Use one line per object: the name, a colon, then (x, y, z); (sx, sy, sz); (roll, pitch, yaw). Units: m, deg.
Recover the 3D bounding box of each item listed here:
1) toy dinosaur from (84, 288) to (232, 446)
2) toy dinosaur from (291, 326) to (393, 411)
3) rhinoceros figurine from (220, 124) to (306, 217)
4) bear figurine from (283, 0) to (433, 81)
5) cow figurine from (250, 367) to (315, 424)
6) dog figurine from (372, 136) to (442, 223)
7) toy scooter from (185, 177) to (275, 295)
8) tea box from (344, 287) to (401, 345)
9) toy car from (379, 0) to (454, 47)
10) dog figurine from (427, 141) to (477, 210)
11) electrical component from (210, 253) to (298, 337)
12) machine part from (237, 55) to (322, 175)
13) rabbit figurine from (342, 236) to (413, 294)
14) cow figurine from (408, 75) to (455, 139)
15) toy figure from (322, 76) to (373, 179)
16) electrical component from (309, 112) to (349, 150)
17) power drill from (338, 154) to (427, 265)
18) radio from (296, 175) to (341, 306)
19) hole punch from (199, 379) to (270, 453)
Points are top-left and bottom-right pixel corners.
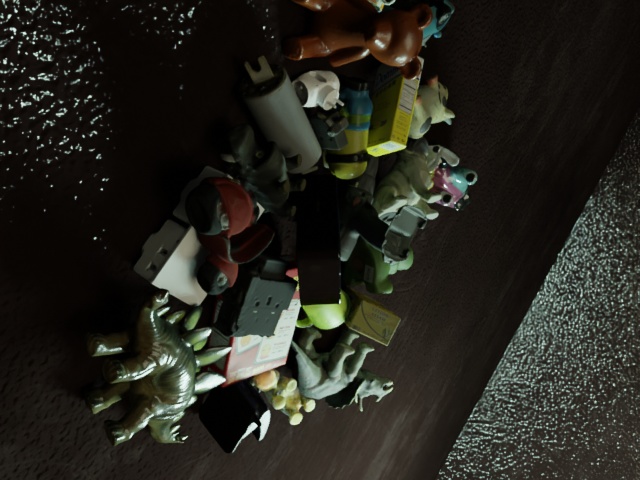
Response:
toy dinosaur: (-0.238, 0.215, 0.805); (0.198, 0.105, 0.470); (-19, 146, -35)
toy dinosaur: (0.013, 0.302, 1.223); (0.404, 0.131, 0.192); (18, 96, -49)
rhinoceros figurine: (-0.088, -0.108, 0.834); (0.190, 0.112, 0.073); (65, 43, -61)
bear figurine: (0.058, -0.311, 0.809); (0.132, 0.196, 0.120); (-16, 126, -46)
cow figurine: (-0.090, 0.304, 1.116); (0.068, 0.098, 0.167); (-46, 123, -15)
dog figurine: (0.162, -0.135, 1.147); (0.172, 0.190, 0.121); (-9, 153, -9)
toy scooter: (-0.118, -0.018, 0.764); (0.135, 0.075, 0.183); (-31, 137, -38)
tea box: (0.101, 0.163, 1.181); (0.098, 0.170, 0.068); (26, 90, -11)
toy car: (0.158, -0.389, 0.976); (0.162, 0.109, 0.102); (-33, 153, -25)
dog figurine: (0.293, -0.149, 1.308); (0.108, 0.191, 0.219); (-48, 176, 7)
electrical component: (-0.100, 0.087, 0.860); (0.115, 0.058, 0.134); (11, 102, -53)
machine part: (-0.059, -0.185, 0.841); (0.079, 0.079, 0.243); (-52, 145, -17)
rabbit figurine: (0.141, 0.030, 1.216); (0.170, 0.121, 0.159); (-11, 102, -43)
cow figurine: (0.222, -0.277, 1.132); (0.195, 0.086, 0.127); (-51, 134, -42)
toy figure: (0.051, -0.197, 0.965); (0.082, 0.089, 0.180); (-3, 120, -27)
electrical component: (0.005, -0.187, 0.910); (0.045, 0.102, 0.078); (-36, 127, -29)
power drill: (0.102, -0.055, 1.027); (0.086, 0.208, 0.232); (25, 92, -43)
radio: (-0.002, -0.003, 0.925); (0.230, 0.073, 0.130); (-89, 178, -51)
hole punch: (-0.147, 0.315, 1.006); (0.092, 0.142, 0.115); (6, 120, -52)
